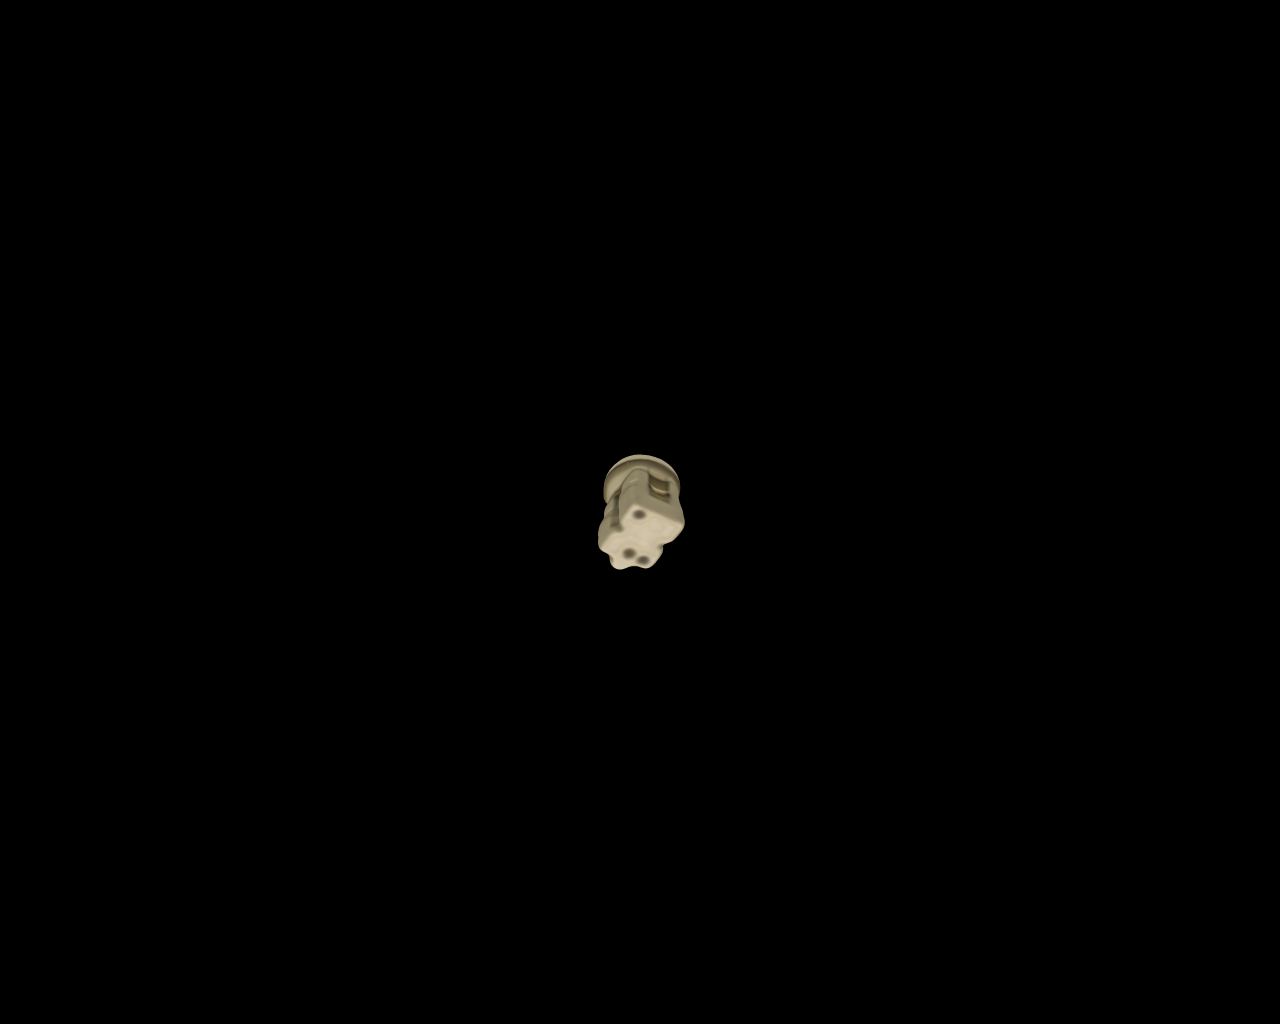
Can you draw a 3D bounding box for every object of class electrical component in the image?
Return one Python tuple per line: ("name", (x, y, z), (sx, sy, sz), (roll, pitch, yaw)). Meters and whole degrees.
("electrical component", (0.001, -0.003, 0.650), (0.048, 0.055, 0.066), (25, -54, -20))
